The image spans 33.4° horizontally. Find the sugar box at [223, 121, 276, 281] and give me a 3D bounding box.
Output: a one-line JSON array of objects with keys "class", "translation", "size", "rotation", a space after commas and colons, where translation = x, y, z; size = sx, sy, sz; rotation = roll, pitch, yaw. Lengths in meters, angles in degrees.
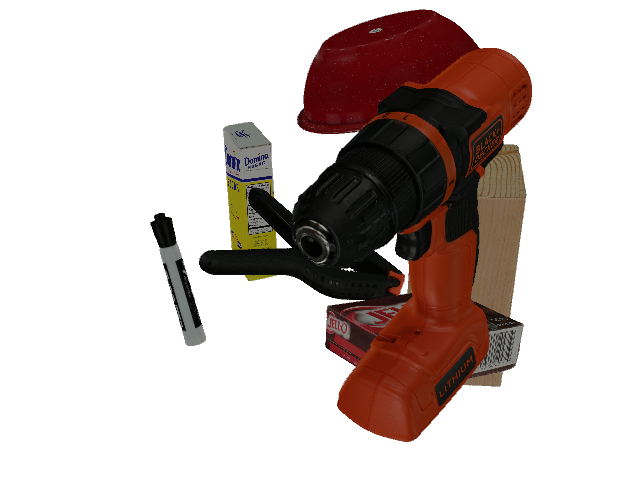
[{"class": "sugar box", "translation": [-0.087, -0.049, 1.319], "size": [0.048, 0.176, 0.093], "rotation": [-12, 26, -15]}]

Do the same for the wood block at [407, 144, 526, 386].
[{"class": "wood block", "translation": [0.124, 0.024, 0.955], "size": [0.091, 0.206, 0.090], "rotation": [3, 35, 4]}]

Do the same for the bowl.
[{"class": "bowl", "translation": [0.052, -0.138, 0.825], "size": [0.162, 0.055, 0.162], "rotation": [-16, 21, 6]}]

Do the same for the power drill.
[{"class": "power drill", "translation": [0.047, 0.012, 0.550], "size": [0.057, 0.188, 0.184], "rotation": [24, 43, 27]}]

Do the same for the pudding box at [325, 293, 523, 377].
[{"class": "pudding box", "translation": [0.073, 0.069, 0.764], "size": [0.113, 0.039, 0.090], "rotation": [-4, 18, -32]}]

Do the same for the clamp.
[{"class": "clamp", "translation": [-0.016, 0.020, 1.132], "size": [0.210, 0.036, 0.164], "rotation": [24, 35, 13]}]

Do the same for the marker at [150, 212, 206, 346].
[{"class": "marker", "translation": [-0.124, 0.034, 0.928], "size": [0.020, 0.121, 0.020], "rotation": [-13, 17, 4]}]
